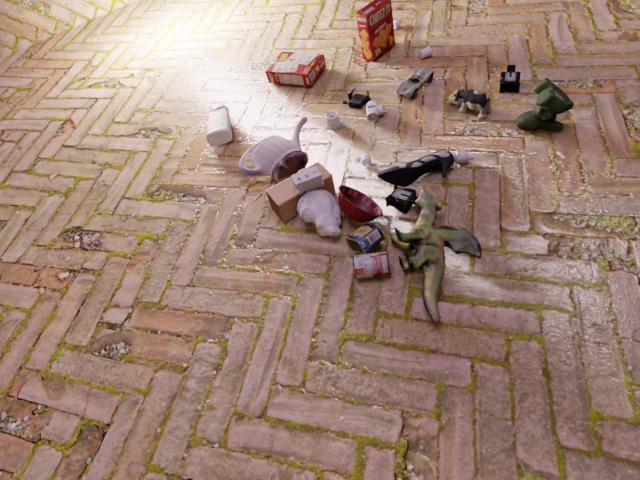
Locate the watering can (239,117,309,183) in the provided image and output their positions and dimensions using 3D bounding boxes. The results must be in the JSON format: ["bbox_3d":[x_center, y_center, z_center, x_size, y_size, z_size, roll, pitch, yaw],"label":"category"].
[{"bbox_3d":[-0.125,-0.323,1.848,0.351,0.101,0.227,-38,53,-20],"label":"watering can"}]

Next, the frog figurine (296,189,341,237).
[{"bbox_3d":[0.005,-0.080,1.598,0.137,0.120,0.162,3,31,-26],"label":"frog figurine"}]

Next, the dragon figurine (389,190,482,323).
[{"bbox_3d":[0.340,0.028,1.447,0.243,0.119,0.419,-13,56,-9],"label":"dragon figurine"}]
